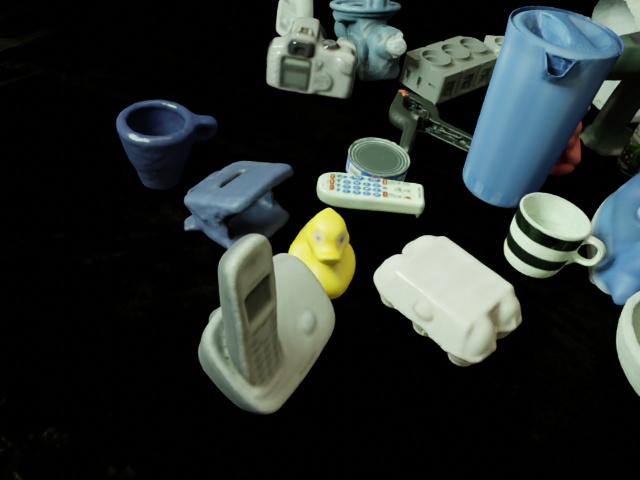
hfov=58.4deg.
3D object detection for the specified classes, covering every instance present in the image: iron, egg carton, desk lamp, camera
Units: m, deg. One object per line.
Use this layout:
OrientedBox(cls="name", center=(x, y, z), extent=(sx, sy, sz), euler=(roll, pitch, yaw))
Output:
OrientedBox(cls="iron", center=(0.414, -0.028, 0.708), extent=(0.118, 0.141, 0.258), euler=(15, 45, 5))
OrientedBox(cls="egg carton", center=(0.135, 0.062, 0.616), extent=(0.107, 0.069, 0.150), euler=(-32, 58, -34))
OrientedBox(cls="desk lamp", center=(0.543, -0.313, 0.964), extent=(0.203, 0.213, 0.117), euler=(-5, 47, -16))
OrientedBox(cls="camera", center=(-0.008, -0.315, 0.940), extent=(0.143, 0.101, 0.137), euler=(9, 45, -2))

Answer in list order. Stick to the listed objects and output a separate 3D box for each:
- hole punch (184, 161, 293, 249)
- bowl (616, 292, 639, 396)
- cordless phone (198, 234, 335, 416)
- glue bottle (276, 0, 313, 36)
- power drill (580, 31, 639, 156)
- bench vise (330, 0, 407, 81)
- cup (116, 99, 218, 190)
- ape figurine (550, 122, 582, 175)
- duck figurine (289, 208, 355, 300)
OrientedBox(cls="hole punch", center=(-0.097, -0.052, 0.668), extent=(0.101, 0.091, 0.109), euler=(30, 48, 19))
OrientedBox(cls="bowl", center=(0.377, 0.132, 0.589), extent=(0.167, 0.075, 0.167), euler=(6, 45, -5))
OrientedBox(cls="cordless phone", center=(-0.041, 0.052, 0.509), extent=(0.094, 0.185, 0.148), euler=(25, 46, 14))
OrientedBox(cls="glue bottle", center=(-0.038, -0.434, 1.001), extent=(0.037, 0.173, 0.078), euler=(-25, 55, -31))
OrientedBox(cls="power drill", center=(0.503, -0.234, 0.882), extent=(0.230, 0.208, 0.075), euler=(-2, 46, -13))
OrientedBox(cls="bench vise", center=(0.102, -0.392, 0.954), extent=(0.122, 0.220, 0.206), euler=(-25, 55, -31))
OrientedBox(cls="cup", center=(-0.185, -0.113, 0.709), extent=(0.118, 0.095, 0.091), euler=(-9, 48, -19))
OrientedBox(cls="ape figurine", center=(0.353, -0.142, 0.845), extent=(0.076, 0.092, 0.077), euler=(-26, 55, -31))
OrientedBox(cls="duck figurine", center=(0.006, 0.002, 0.638), extent=(0.077, 0.086, 0.104), euler=(3, 45, -8))
